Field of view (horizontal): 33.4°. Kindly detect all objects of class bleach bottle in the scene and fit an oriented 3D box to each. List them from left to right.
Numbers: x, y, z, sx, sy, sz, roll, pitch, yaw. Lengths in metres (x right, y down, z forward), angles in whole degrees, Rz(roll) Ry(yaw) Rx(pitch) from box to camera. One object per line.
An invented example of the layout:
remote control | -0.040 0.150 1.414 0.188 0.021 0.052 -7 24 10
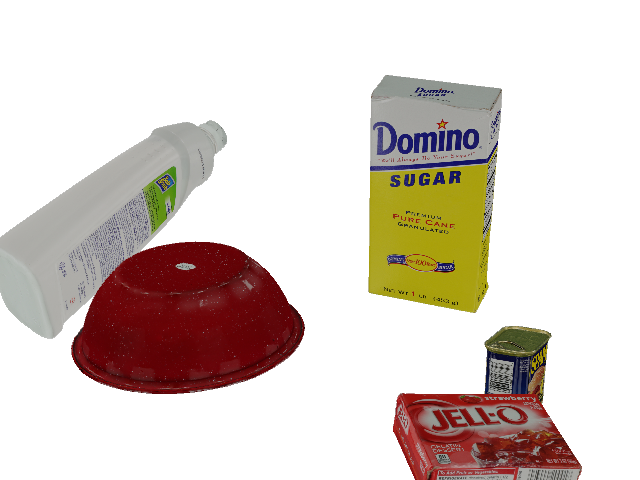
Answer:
bleach bottle | -0.177 -0.026 0.966 0.068 0.102 0.250 31 54 24

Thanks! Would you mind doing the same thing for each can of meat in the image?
can of meat | 0.219 0.149 1.194 0.058 0.084 0.102 7 12 25

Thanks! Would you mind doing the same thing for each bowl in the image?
bowl | -0.092 0.043 0.732 0.162 0.055 0.162 -2 22 1

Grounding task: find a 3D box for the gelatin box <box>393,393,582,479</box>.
gelatin box | 0.093 0.117 0.608 0.089 0.030 0.073 3 24 -12

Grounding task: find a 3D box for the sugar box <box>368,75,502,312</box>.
sugar box | 0.086 -0.034 0.822 0.093 0.176 0.048 9 34 18
